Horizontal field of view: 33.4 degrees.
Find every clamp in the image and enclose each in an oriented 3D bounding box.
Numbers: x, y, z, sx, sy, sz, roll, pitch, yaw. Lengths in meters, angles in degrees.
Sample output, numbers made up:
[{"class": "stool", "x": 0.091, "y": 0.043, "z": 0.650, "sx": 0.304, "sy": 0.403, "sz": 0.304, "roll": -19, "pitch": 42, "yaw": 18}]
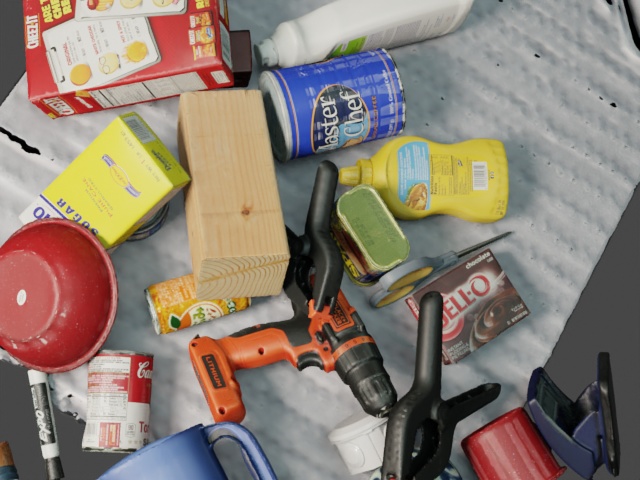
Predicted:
[{"class": "clamp", "x": -0.007, "y": 0.001, "z": 1.129, "sx": 0.039, "sy": 0.120, "sz": 0.171, "roll": 10, "pitch": 46, "yaw": -39}, {"class": "clamp", "x": 0.112, "y": 0.168, "z": 1.101, "sx": 0.209, "sy": 0.036, "sz": 0.164, "roll": -52, "pitch": 122, "yaw": -38}]

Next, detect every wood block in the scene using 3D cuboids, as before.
[{"class": "wood block", "x": -0.096, "y": -0.050, "z": 1.128, "sx": 0.090, "sy": 0.090, "sz": 0.206, "roll": -3, "pitch": 60, "yaw": -13}]

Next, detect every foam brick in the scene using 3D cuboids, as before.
[{"class": "foam brick", "x": -0.118, "y": -0.203, "z": 1.207, "sx": 0.078, "sy": 0.053, "sz": 0.051, "roll": -5, "pitch": 78, "yaw": -11}]

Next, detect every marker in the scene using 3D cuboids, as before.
[{"class": "marker", "x": -0.283, "y": 0.193, "z": 1.105, "sx": 0.020, "sy": 0.020, "sz": 0.121, "roll": -10, "pitch": 80, "yaw": -13}]

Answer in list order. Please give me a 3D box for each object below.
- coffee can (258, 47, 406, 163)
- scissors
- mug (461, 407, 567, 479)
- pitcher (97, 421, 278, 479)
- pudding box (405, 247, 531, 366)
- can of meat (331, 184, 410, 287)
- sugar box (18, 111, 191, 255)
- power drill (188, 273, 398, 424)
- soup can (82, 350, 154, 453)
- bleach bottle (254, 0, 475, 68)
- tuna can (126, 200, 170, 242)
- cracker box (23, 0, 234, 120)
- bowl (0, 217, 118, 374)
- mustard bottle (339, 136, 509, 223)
[{"class": "coffee can", "x": 0.013, "y": -0.151, "z": 1.194, "sx": 0.140, "sy": 0.103, "sz": 0.103, "roll": -14, "pitch": 81, "yaw": -14}, {"class": "scissors", "x": 0.131, "y": 0.034, "z": 1.213, "sx": 0.201, "sy": 0.096, "sz": 0.016, "roll": -15, "pitch": 67, "yaw": -44}, {"class": "mug", "x": 0.213, "y": 0.232, "z": 1.164, "sx": 0.117, "sy": 0.093, "sz": 0.081, "roll": -20, "pitch": 76, "yaw": -46}, {"class": "pitcher", "x": -0.106, "y": 0.302, "z": 1.018, "sx": 0.144, "sy": 0.149, "sz": 0.243, "roll": -23, "pitch": 79, "yaw": -46}, {"class": "pudding box", "x": 0.166, "y": 0.076, "z": 1.207, "sx": 0.113, "sy": 0.039, "sz": 0.090, "roll": -31, "pitch": 85, "yaw": -15}, {"class": "can of meat", "x": 0.049, "y": -0.005, "z": 1.178, "sx": 0.057, "sy": 0.084, "sz": 0.102, "roll": -32, "pitch": 86, "yaw": -17}, {"class": "sugar box", "x": -0.225, "y": -0.042, "z": 1.102, "sx": 0.176, "sy": 0.048, "sz": 0.093, "roll": -40, "pitch": 87, "yaw": 24}, {"class": "power drill", "x": -0.031, "y": 0.135, "z": 1.119, "sx": 0.187, "sy": 0.057, "sz": 0.184, "roll": -20, "pitch": 53, "yaw": -14}, {"class": "soup can", "x": -0.209, "y": 0.167, "z": 1.100, "sx": 0.068, "sy": 0.068, "sz": 0.102, "roll": 4, "pitch": 78, "yaw": -10}, {"class": "bleach bottle", "x": 0.046, "y": -0.249, "z": 1.221, "sx": 0.250, "sy": 0.103, "sz": 0.068, "roll": -19, "pitch": 76, "yaw": -15}, {"class": "tuna can", "x": -0.207, "y": -0.043, "z": 1.164, "sx": 0.086, "sy": 0.034, "sz": 0.086, "roll": 2, "pitch": 78, "yaw": -11}, {"class": "cracker box", "x": -0.205, "y": -0.231, "z": 1.150, "sx": 0.214, "sy": 0.072, "sz": 0.164, "roll": -10, "pitch": 74, "yaw": 8}, {"class": "bowl", "x": -0.286, "y": 0.056, "z": 1.076, "sx": 0.162, "sy": 0.055, "sz": 0.162, "roll": -1, "pitch": 88, "yaw": 22}, {"class": "mustard bottle", "x": 0.117, "y": -0.070, "z": 1.219, "sx": 0.191, "sy": 0.058, "sz": 0.096, "roll": 1, "pitch": 82, "yaw": -11}]
